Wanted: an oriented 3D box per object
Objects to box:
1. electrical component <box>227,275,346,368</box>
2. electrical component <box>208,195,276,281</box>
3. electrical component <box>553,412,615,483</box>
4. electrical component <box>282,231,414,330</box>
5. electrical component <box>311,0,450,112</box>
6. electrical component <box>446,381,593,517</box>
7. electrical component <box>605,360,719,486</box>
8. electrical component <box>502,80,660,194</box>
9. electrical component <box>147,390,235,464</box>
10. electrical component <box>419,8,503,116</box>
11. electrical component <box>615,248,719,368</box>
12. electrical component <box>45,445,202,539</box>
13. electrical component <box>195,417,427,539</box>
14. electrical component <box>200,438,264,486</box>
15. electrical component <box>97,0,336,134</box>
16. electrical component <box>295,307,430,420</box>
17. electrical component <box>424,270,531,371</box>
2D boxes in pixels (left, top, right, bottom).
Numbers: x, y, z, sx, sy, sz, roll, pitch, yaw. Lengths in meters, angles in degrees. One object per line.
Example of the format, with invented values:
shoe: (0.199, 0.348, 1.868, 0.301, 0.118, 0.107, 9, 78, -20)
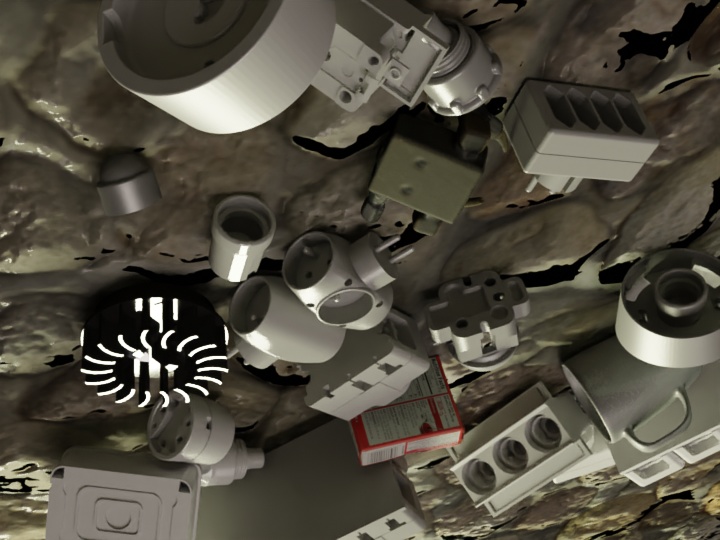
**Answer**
electrical component: (-0.064, 0.046, 0.779, 0.079, 0.043, 0.077, -37, 140, 26)
electrical component: (-0.078, -0.019, 0.691, 0.040, 0.040, 0.046, -3, 147, -19)
electrical component: (0.210, 0.163, 1.048, 0.066, 0.047, 0.076, -19, 143, 3)
electrical component: (0.000, 0.000, 0.743, 0.079, 0.044, 0.077, -31, 142, 19)
electrical component: (-0.001, -0.117, 0.558, 0.081, 0.063, 0.042, 35, 132, 2)
electrical component: (0.152, 0.165, 1.006, 0.121, 0.078, 0.063, -41, 167, 30)
electrical component: (0.301, 0.126, 0.997, 0.150, 0.089, 0.062, -31, 142, 19)
electrical component: (0.133, -0.076, 0.694, 0.083, 0.047, 0.075, 2, 141, -24)
electrical component: (-0.133, 0.126, 0.851, 0.055, 0.055, 0.047, -37, 144, 26)
electrical component: (0.048, -0.120, 0.603, 0.048, 0.048, 0.062, -29, 137, 17)
electrical component: (0.252, 0.032, 0.850, 0.099, 0.099, 0.064, -17, 138, 0)
electrical component: (-0.187, 0.188, 0.859, 0.113, 0.057, 0.078, 7, 99, -1)
electrical component: (-0.046, 0.208, 0.924, 0.186, 0.105, 0.060, -28, 139, 10)
electrical component: (-0.113, 0.161, 0.914, 0.062, 0.043, 0.043, 2, 140, -26)
electrical component: (-0.063, -0.117, 0.512, 0.108, 0.108, 0.060, -28, 149, 15)
electrical component: (0.004, 0.073, 0.838, 0.089, 0.050, 0.056, -35, 141, 24)
electrical component: (0.092, 0.042, 0.828, 0.078, 0.058, 0.057, -18, 142, 1)
